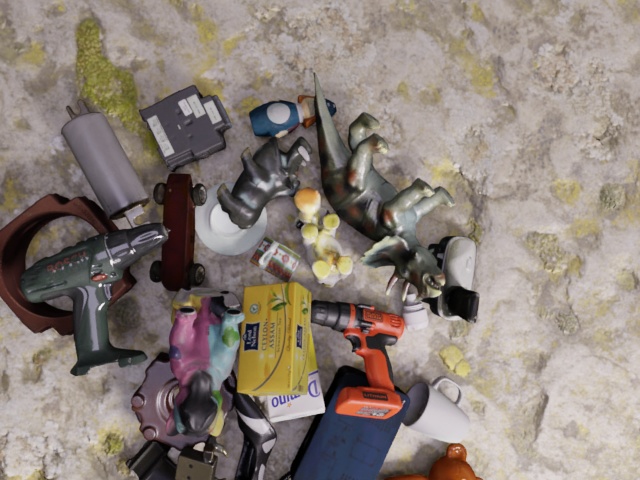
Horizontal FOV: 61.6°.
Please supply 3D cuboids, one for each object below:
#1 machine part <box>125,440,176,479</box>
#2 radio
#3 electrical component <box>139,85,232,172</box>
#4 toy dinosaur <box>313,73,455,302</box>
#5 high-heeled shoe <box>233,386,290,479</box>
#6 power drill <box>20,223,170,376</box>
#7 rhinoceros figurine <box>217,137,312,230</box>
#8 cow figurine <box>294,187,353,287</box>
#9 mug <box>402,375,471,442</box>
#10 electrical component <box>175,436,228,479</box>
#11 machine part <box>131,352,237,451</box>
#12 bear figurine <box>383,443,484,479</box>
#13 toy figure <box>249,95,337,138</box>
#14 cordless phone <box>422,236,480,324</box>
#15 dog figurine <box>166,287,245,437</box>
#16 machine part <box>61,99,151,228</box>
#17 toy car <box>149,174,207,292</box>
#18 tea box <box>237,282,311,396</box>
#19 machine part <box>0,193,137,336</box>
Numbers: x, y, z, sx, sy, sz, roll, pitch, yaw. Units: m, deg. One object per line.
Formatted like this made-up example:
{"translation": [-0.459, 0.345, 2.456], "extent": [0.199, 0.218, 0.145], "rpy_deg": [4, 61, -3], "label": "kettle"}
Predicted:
{"translation": [-0.261, 0.406, 0.928], "extent": [0.139, 0.039, 0.084], "rpy_deg": [44, 83, -1], "label": "machine part"}
{"translation": [0.048, 0.341, 0.924], "extent": [0.131, 0.073, 0.229], "rpy_deg": [27, 83, -3], "label": "radio"}
{"translation": [-0.223, -0.194, 0.924], "extent": [0.134, 0.058, 0.114], "rpy_deg": [-24, 93, -3], "label": "electrical component"}
{"translation": [0.079, -0.077, 0.912], "extent": [0.405, 0.131, 0.192], "rpy_deg": [48, 112, 11], "label": "toy dinosaur"}
{"translation": [-0.136, 0.370, 0.898], "extent": [0.145, 0.086, 0.248], "rpy_deg": [-31, 111, -22], "label": "high-heeled shoe"}
{"translation": [-0.325, 0.094, 0.821], "extent": [0.232, 0.086, 0.207], "rpy_deg": [-13, 94, -3], "label": "power drill"}
{"translation": [-0.092, -0.105, 0.912], "extent": [0.112, 0.073, 0.190], "rpy_deg": [40, 79, -2], "label": "rhinoceros figurine"}
{"translation": [0.000, -0.004, 0.926], "extent": [0.068, 0.098, 0.167], "rpy_deg": [-15, 74, -8], "label": "cow figurine"}
{"translation": [0.212, 0.297, 0.941], "extent": [0.107, 0.081, 0.109], "rpy_deg": [33, 84, -14], "label": "mug"}
{"translation": [-0.195, 0.376, 0.890], "extent": [0.078, 0.045, 0.102], "rpy_deg": [9, 108, 9], "label": "electrical component"}
{"translation": [-0.230, 0.271, 0.922], "extent": [0.179, 0.056, 0.179], "rpy_deg": [0, 89, -5], "label": "machine part"}
{"translation": [0.190, 0.446, 0.913], "extent": [0.196, 0.132, 0.120], "rpy_deg": [-26, 95, 3], "label": "bear figurine"}
{"translation": [-0.044, -0.217, 0.936], "extent": [0.154, 0.058, 0.064], "rpy_deg": [-14, 112, -5], "label": "toy figure"}
{"translation": [0.231, 0.064, 0.887], "extent": [0.089, 0.184, 0.146], "rpy_deg": [9, 89, 1], "label": "cordless phone"}
{"translation": [-0.190, 0.199, 0.852], "extent": [0.108, 0.192, 0.219], "rpy_deg": [6, 99, -17], "label": "dog figurine"}
{"translation": [-0.360, -0.123, 0.903], "extent": [0.079, 0.079, 0.243], "rpy_deg": [-28, 91, -3], "label": "machine part"}
{"translation": [-0.241, -0.013, 0.924], "extent": [0.089, 0.053, 0.202], "rpy_deg": [1, 88, 16], "label": "toy car"}
{"translation": [-0.071, 0.158, 0.854], "extent": [0.098, 0.068, 0.169], "rpy_deg": [-9, 67, 20], "label": "tea box"}
{"translation": [-0.425, 0.040, 0.897], "extent": [0.201, 0.087, 0.201], "rpy_deg": [-40, 91, -3], "label": "machine part"}
